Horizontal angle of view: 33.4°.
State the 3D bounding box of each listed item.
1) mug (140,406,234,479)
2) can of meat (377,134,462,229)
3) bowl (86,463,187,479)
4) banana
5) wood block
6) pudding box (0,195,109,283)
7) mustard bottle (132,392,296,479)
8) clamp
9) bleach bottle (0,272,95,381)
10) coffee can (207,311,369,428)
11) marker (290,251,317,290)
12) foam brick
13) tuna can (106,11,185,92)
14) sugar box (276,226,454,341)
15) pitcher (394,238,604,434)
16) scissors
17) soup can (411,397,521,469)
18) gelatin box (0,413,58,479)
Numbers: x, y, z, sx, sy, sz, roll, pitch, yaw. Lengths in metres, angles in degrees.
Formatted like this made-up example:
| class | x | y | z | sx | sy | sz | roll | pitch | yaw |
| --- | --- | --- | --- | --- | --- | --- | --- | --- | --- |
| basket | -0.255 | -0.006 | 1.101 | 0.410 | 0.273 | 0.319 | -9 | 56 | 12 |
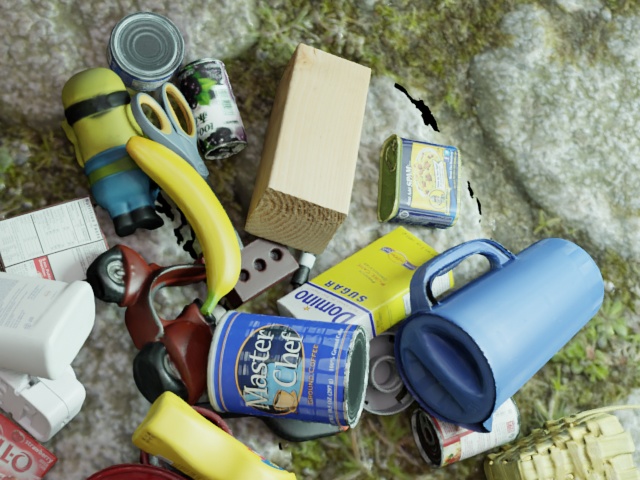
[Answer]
| class | x | y | z | sx | sy | sz | roll | pitch | yaw |
| --- | --- | --- | --- | --- | --- | --- | --- | --- | --- |
| mug | -0.136 | 0.230 | 1.078 | 0.093 | 0.082 | 0.117 | -6 | 78 | -18 |
| can of meat | 0.116 | -0.066 | 1.242 | 0.083 | 0.058 | 0.102 | 8 | 75 | -16 |
| bowl | -0.175 | 0.297 | 1.018 | 0.162 | 0.055 | 0.162 | 2 | 109 | 6 |
| banana | -0.129 | -0.024 | 1.092 | 0.069 | 0.037 | 0.198 | -24 | 88 | -45 |
| wood block | -0.012 | -0.100 | 1.167 | 0.090 | 0.090 | 0.206 | 18 | 55 | -11 |
| pudding box | -0.281 | 0.011 | 1.117 | 0.113 | 0.039 | 0.090 | -17 | 82 | -21 |
| mustard bottle | -0.082 | 0.217 | 1.000 | 0.191 | 0.096 | 0.058 | 35 | 69 | -5 |
| clamp | -0.053 | 0.172 | 1.142 | 0.171 | 0.039 | 0.120 | 34 | 76 | 2 |
| bleach bottle | -0.356 | 0.063 | 1.043 | 0.251 | 0.068 | 0.102 | 12 | 40 | 10 |
| coffee can | -0.030 | 0.128 | 1.062 | 0.140 | 0.102 | 0.103 | 5 | 73 | 14 |
| marker | -0.008 | 0.001 | 1.208 | 0.020 | 0.020 | 0.121 | 22 | 71 | -10 |
| foam brick | -0.071 | 0.032 | 1.164 | 0.078 | 0.051 | 0.053 | -33 | 87 | -21 |
| tuna can | -0.196 | -0.213 | 1.202 | 0.086 | 0.034 | 0.086 | 4 | 75 | -15 |
| sugar box | 0.050 | 0.058 | 1.172 | 0.176 | 0.048 | 0.093 | -29 | 41 | -23 |
| pitcher | 0.200 | 0.081 | 1.164 | 0.145 | 0.149 | 0.242 | 34 | 45 | 29 |
| scissors | -0.144 | -0.081 | 1.128 | 0.096 | 0.016 | 0.202 | 4 | 60 | -53 |
| soup can | 0.161 | 0.204 | 1.178 | 0.102 | 0.069 | 0.068 | -15 | 81 | -20 |
| gelatin box | -0.318 | 0.219 | 1.057 | 0.089 | 0.030 | 0.073 | 40 | 69 | -3 |
